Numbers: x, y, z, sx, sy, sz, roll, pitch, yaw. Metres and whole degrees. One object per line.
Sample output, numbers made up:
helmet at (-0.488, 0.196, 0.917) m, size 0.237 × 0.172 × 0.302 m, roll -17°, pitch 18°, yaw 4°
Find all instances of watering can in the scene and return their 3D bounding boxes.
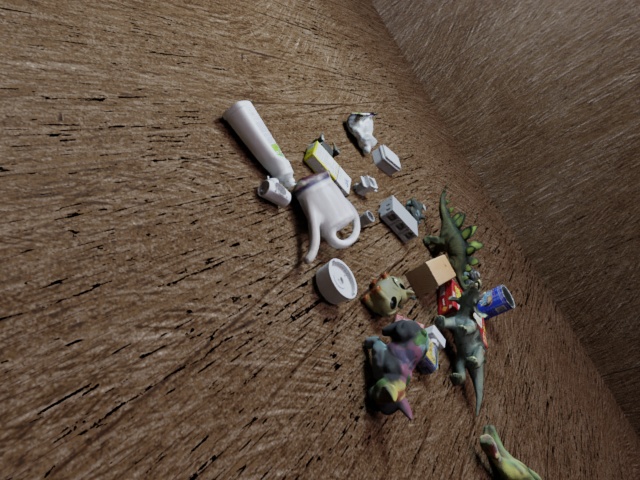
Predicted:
watering can at (0.004, -0.069, 1.368) m, size 0.225 × 0.102 × 0.352 m, roll 57°, pitch 30°, yaw 2°

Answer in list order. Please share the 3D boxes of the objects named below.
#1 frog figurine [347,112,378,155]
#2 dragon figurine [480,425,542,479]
frog figurine at (0.162, -0.410, 1.980) m, size 0.139 × 0.123 × 0.158 m, roll -41°, pitch 134°, yaw -70°
dragon figurine at (0.579, 0.670, 1.548) m, size 0.404 × 0.121 × 0.248 m, roll 38°, pitch 25°, yaw -47°
